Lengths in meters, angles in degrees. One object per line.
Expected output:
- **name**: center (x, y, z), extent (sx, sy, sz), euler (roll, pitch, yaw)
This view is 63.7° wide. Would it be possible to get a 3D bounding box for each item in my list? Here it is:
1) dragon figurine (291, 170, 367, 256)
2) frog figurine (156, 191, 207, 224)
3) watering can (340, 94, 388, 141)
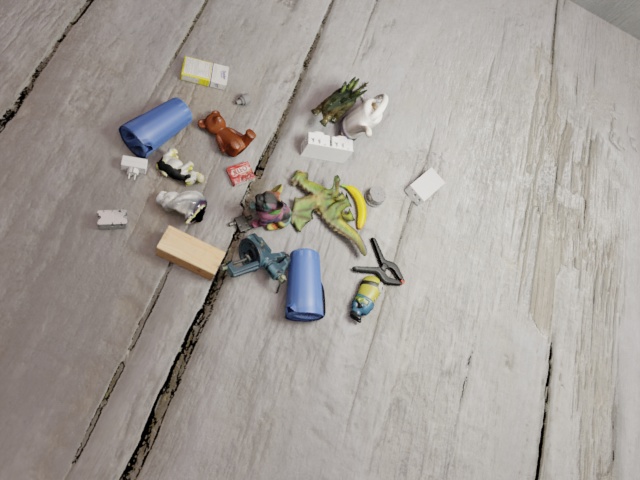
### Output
- **dragon figurine**: center (0.006, -0.099, 1.959), extent (0.243, 0.120, 0.415), euler (-18, 74, -8)
- **frog figurine**: center (-0.474, -0.134, 1.773), extent (0.160, 0.120, 0.139), euler (38, 29, 7)
- **watering can**: center (0.168, -0.470, 2.060), extent (0.103, 0.221, 0.356), euler (44, 42, -18)
